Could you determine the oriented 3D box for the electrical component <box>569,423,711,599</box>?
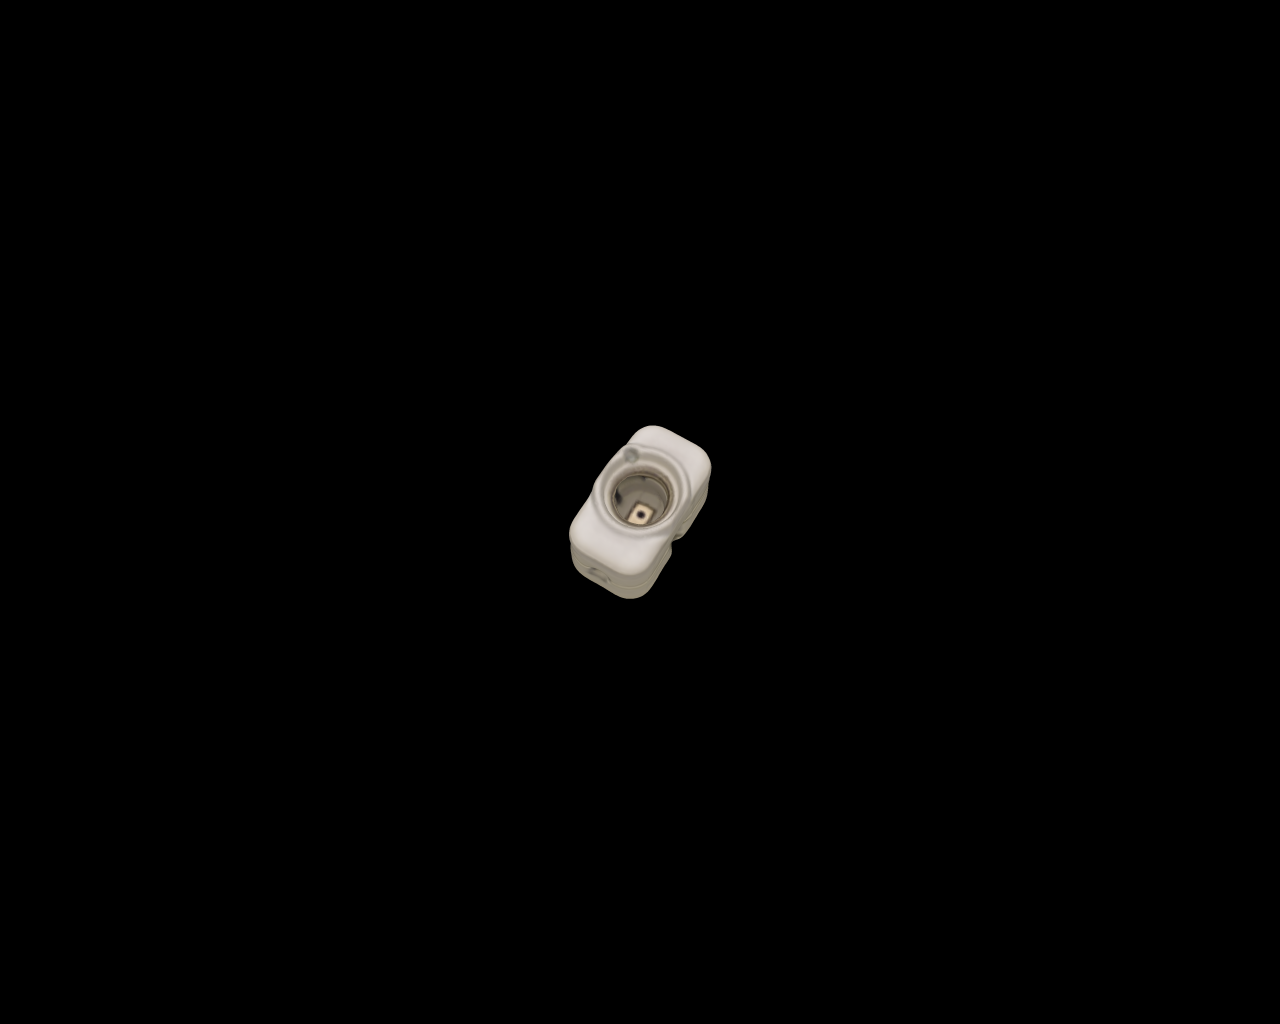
[{"bbox_3d":[0.001,-0.003,0.650,0.054,0.095,0.059,30,-19,12],"label":"electrical component"}]
